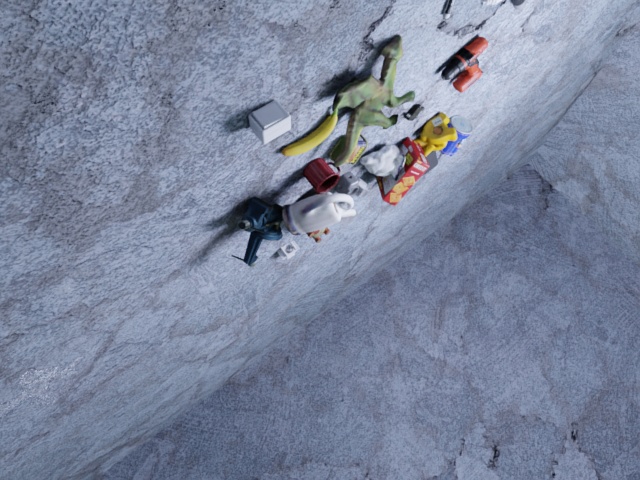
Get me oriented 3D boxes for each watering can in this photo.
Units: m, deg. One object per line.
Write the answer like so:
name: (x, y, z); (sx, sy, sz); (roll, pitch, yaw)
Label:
watering can: (0.005, -0.083, 1.640); (0.224, 0.105, 0.345); (-18, 170, 9)

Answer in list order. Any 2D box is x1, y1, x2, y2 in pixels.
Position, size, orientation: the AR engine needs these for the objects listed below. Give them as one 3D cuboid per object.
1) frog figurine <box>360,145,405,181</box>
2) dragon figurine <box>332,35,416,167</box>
frog figurine: (0.215, -0.287, 1.862); (0.159, 0.125, 0.135); (6, 155, -14)
dragon figurine: (0.111, -0.372, 1.420); (0.405, 0.124, 0.242); (-51, 148, 19)
